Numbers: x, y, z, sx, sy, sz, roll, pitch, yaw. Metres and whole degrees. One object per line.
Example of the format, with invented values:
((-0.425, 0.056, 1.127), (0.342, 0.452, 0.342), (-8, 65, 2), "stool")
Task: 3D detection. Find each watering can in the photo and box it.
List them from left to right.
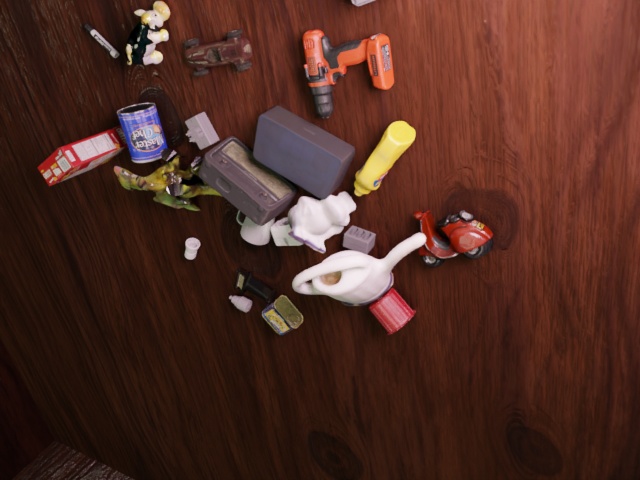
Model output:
((0.107, 0.074, 1.195), (0.345, 0.106, 0.222), (-19, -24, 22), "watering can")

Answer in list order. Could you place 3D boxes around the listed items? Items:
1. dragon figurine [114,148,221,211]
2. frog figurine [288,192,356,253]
((-0.370, -0.139, 1.425), (0.409, 0.124, 0.240), (16, -17, -10), "dragon figurine")
((0.004, -0.063, 1.253), (0.136, 0.158, 0.124), (35, 9, -17), "frog figurine")
